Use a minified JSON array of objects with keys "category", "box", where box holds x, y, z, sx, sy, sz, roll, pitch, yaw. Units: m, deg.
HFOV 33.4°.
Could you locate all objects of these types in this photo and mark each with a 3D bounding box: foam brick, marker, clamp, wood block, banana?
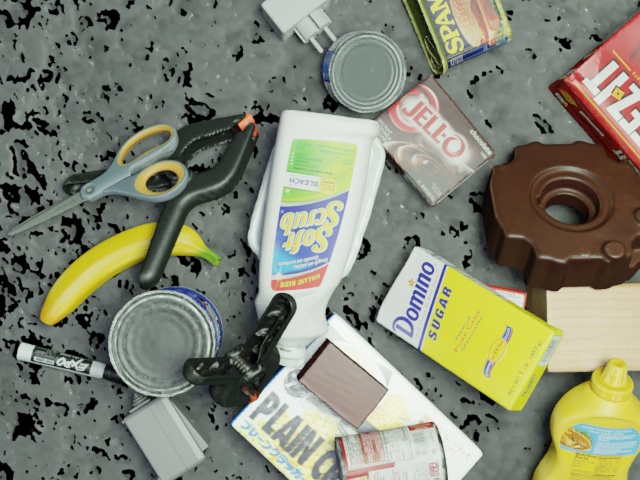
[{"category":"foam brick","box":[0.022,0.142,1.058,0.078,0.053,0.051,40,86,-1]},{"category":"marker","box":[-0.260,0.132,1.133,0.121,0.020,0.020,14,88,-2]},{"category":"clamp","box":[-0.158,-0.067,1.120,0.210,0.036,0.165,-44,65,-12]},{"category":"wood block","box":[0.328,0.088,1.118,0.206,0.091,0.090,-1,89,-2]},{"category":"banana","box":[-0.207,0.025,1.120,0.198,0.037,0.070,-21,61,-2]},{"category":"clamp","box":[-0.079,0.121,1.004,0.120,0.171,0.039,-27,64,-23]}]

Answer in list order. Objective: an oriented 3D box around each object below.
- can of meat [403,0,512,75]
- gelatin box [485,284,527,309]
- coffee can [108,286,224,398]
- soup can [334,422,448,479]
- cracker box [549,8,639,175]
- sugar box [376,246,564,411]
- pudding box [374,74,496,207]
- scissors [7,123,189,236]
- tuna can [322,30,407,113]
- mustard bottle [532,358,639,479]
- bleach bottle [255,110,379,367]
[{"category":"can of meat","box":[0.145,-0.238,1.132,0.084,0.057,0.102,-24,99,-5]},{"category":"gelatin box","box":[0.177,0.092,1.143,0.073,0.030,0.089,10,89,0]},{"category":"coffee can","box":[-0.152,0.099,1.076,0.103,0.140,0.103,0,89,-2]},{"category":"soup can","box":[0.069,0.219,1.050,0.102,0.068,0.068,-9,89,-3]},{"category":"cracker box","box":[0.382,-0.175,1.135,0.213,0.072,0.164,-41,90,-2]},{"category":"sugar box","box":[0.150,0.088,1.089,0.176,0.048,0.093,32,98,27]},{"category":"pudding box","box":[0.117,-0.105,1.140,0.090,0.039,0.113,-40,90,-3]},{"category":"scissors","box":[-0.217,-0.041,1.090,0.201,0.016,0.096,-41,63,-8]},{"category":"tuna can","box":[0.046,-0.179,1.130,0.086,0.034,0.086,-3,104,-15]},{"category":"mustard bottle","box":[0.280,0.201,1.085,0.096,0.058,0.192,6,122,-1]},{"category":"bleach bottle","box":[-0.007,0.001,1.060,0.102,0.068,0.251,7,95,0]}]
